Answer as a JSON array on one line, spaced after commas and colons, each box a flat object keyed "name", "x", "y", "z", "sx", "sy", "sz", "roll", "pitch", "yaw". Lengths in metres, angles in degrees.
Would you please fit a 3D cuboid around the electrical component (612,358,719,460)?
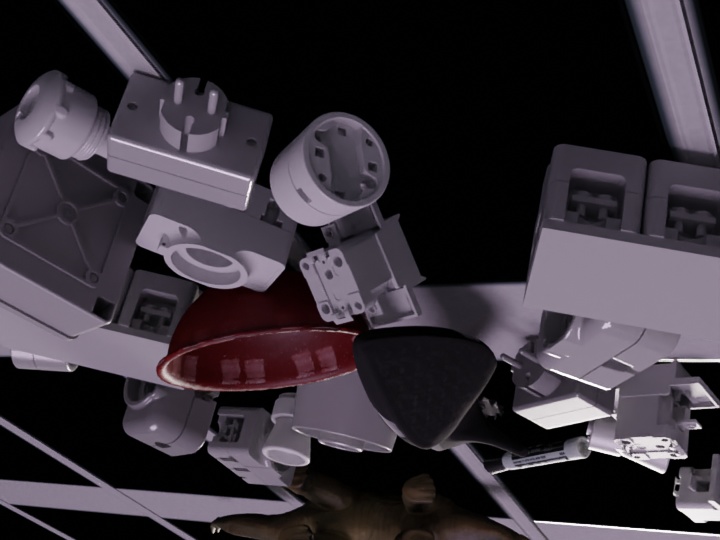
[{"name": "electrical component", "x": 0.212, "y": 0.102, "z": 0.777, "sx": 0.081, "sy": 0.063, "sz": 0.042, "roll": -10, "pitch": 143, "yaw": 37}]

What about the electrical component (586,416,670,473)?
[{"name": "electrical component", "x": 0.214, "y": 0.132, "z": 0.855, "sx": 0.065, "sy": 0.044, "sz": 0.044, "roll": 12, "pitch": 152, "yaw": 13}]

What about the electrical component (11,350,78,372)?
[{"name": "electrical component", "x": -0.266, "y": 0.060, "z": 0.922, "sx": 0.047, "sy": 0.055, "sz": 0.055, "roll": 7, "pitch": 151, "yaw": 4}]

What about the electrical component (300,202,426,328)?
[{"name": "electrical component", "x": 0.000, "y": 0.000, "z": 0.670, "sx": 0.042, "sy": 0.064, "sz": 0.081, "roll": -18, "pitch": 98, "yaw": 44}]

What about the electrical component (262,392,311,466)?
[{"name": "electrical component", "x": -0.062, "y": 0.146, "z": 0.984, "sx": 0.045, "sy": 0.055, "sz": 0.045, "roll": 11, "pitch": 152, "yaw": 6}]

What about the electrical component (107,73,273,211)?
[{"name": "electrical component", "x": -0.093, "y": -0.081, "z": 0.596, "sx": 0.083, "sy": 0.047, "sz": 0.075, "roll": 16, "pitch": 152, "yaw": -5}]

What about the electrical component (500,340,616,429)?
[{"name": "electrical component", "x": 0.136, "y": 0.075, "z": 0.777, "sx": 0.077, "sy": 0.047, "sz": 0.066, "roll": 30, "pitch": 148, "yaw": -28}]

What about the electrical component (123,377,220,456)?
[{"name": "electrical component", "x": -0.157, "y": 0.100, "z": 0.901, "sx": 0.054, "sy": 0.095, "sz": 0.059, "roll": -16, "pitch": 140, "yaw": 43}]

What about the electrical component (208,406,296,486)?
[{"name": "electrical component", "x": -0.099, "y": 0.174, "z": 1.058, "sx": 0.056, "sy": 0.050, "sz": 0.089, "roll": -2, "pitch": 148, "yaw": 27}]

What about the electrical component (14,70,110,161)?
[{"name": "electrical component", "x": -0.166, "y": -0.084, "z": 0.628, "sx": 0.062, "sy": 0.048, "sz": 0.048, "roll": 27, "pitch": 150, "yaw": -37}]

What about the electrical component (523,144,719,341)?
[{"name": "electrical component", "x": 0.172, "y": -0.014, "z": 0.585, "sx": 0.150, "sy": 0.061, "sz": 0.089, "roll": 10, "pitch": 152, "yaw": 7}]

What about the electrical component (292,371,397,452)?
[{"name": "electrical component", "x": -0.010, "y": 0.123, "z": 0.937, "sx": 0.099, "sy": 0.064, "sz": 0.099, "roll": 13, "pitch": 166, "yaw": 3}]

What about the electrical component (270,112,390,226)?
[{"name": "electrical component", "x": -0.019, "y": -0.055, "z": 0.604, "sx": 0.055, "sy": 0.055, "sz": 0.047, "roll": 26, "pitch": 153, "yaw": -22}]

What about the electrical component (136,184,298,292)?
[{"name": "electrical component", "x": -0.091, "y": -0.026, "z": 0.686, "sx": 0.089, "sy": 0.055, "sz": 0.050, "roll": 22, "pitch": 151, "yaw": -15}]

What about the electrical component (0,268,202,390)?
[{"name": "electrical component", "x": -0.202, "y": 0.032, "z": 0.834, "sx": 0.150, "sy": 0.061, "sz": 0.089, "roll": 13, "pitch": 152, "yaw": 1}]

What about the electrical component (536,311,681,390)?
[{"name": "electrical component", "x": 0.154, "y": 0.033, "z": 0.686, "sx": 0.059, "sy": 0.053, "sz": 0.095, "roll": 20, "pitch": 151, "yaw": -11}]

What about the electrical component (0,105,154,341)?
[{"name": "electrical component", "x": -0.198, "y": -0.029, "z": 0.673, "sx": 0.056, "sy": 0.108, "sz": 0.109, "roll": -18, "pitch": 138, "yaw": 41}]

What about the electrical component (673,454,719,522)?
[{"name": "electrical component", "x": 0.308, "y": 0.192, "z": 0.921, "sx": 0.064, "sy": 0.042, "sz": 0.081, "roll": -10, "pitch": 144, "yaw": 43}]
